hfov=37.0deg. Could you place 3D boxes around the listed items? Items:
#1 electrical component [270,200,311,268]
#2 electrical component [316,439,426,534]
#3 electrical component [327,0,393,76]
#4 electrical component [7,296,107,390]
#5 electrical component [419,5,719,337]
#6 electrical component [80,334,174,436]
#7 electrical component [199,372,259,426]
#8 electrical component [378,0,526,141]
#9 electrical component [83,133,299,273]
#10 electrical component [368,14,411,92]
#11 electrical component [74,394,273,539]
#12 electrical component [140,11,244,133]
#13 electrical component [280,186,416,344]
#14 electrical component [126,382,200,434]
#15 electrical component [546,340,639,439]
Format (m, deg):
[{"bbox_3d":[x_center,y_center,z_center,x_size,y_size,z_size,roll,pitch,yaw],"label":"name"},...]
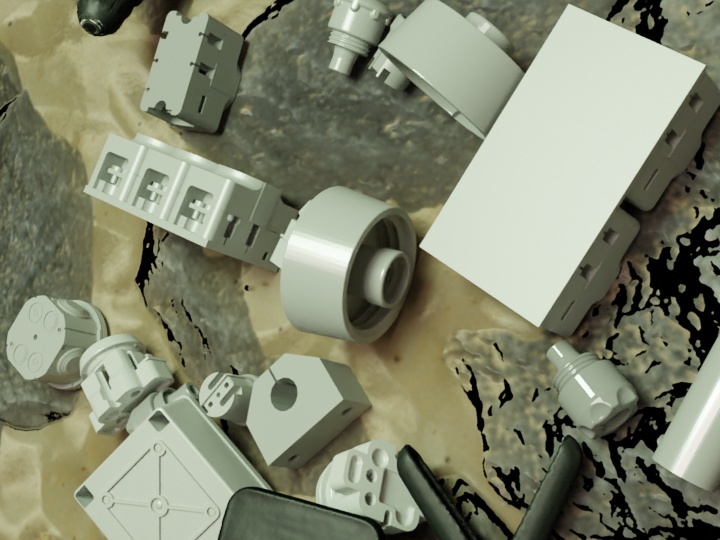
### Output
[{"bbox_3d":[-0.031,-0.020,0.817,0.066,0.048,0.055,35,105,35],"label":"electrical component"},{"bbox_3d":[0.007,0.151,0.732,0.057,0.078,0.058,-30,41,50],"label":"electrical component"},{"bbox_3d":[-0.005,-0.184,0.844,0.048,0.048,0.062,28,100,35],"label":"electrical component"},{"bbox_3d":[-0.266,0.063,0.946,0.080,0.051,0.080,-9,73,31],"label":"electrical component"},{"bbox_3d":[0.139,-0.063,0.706,0.105,0.060,0.186,36,98,34],"label":"electrical component"},{"bbox_3d":[-0.197,0.090,0.890,0.078,0.058,0.057,-42,61,17],"label":"electrical component"},{"bbox_3d":[-0.096,0.098,0.827,0.040,0.046,0.040,-9,73,31],"label":"electrical component"},{"bbox_3d":[0.073,-0.143,0.745,0.060,0.108,0.108,-49,57,6],"label":"electrical component"},{"bbox_3d":[-0.134,-0.059,0.867,0.150,0.089,0.061,23,91,35],"label":"electrical component"},{"bbox_3d":[0.033,-0.164,0.817,0.046,0.040,0.040,-53,56,18],"label":"electrical component"},{"bbox_3d":[-0.139,0.170,0.810,0.109,0.056,0.108,-45,80,16],"label":"electrical component"},{"bbox_3d":[-0.141,-0.167,0.921,0.050,0.056,0.089,13,85,35],"label":"electrical component"},{"bbox_3d":[0.000,0.000,0.756,0.060,0.108,0.108,16,87,29],"label":"electrical component"},{"bbox_3d":[-0.154,0.115,0.863,0.062,0.043,0.043,-42,59,16],"label":"electrical component"},{"bbox_3d":[0.143,0.072,0.679,0.043,0.043,0.062,-46,56,15],"label":"electrical component"}]
